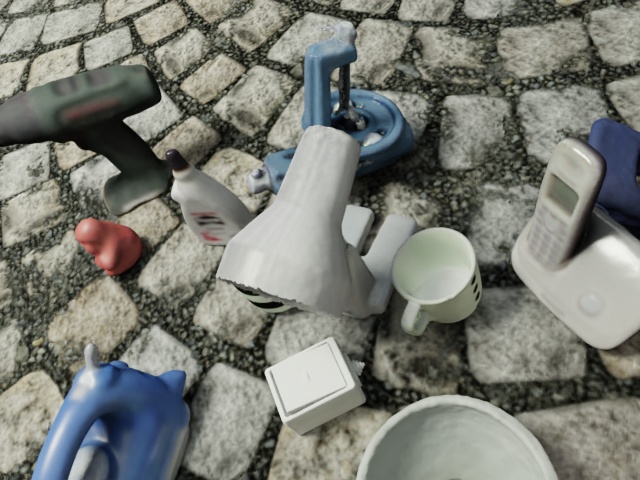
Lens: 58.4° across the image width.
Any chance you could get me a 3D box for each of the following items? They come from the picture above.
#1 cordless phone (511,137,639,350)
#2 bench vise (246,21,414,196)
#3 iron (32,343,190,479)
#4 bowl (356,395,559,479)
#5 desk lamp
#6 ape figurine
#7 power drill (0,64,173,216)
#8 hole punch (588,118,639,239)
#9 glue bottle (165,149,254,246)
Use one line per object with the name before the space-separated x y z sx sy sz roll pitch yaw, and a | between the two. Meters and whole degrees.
cordless phone | 0.249 0.003 0.520 0.094 0.185 0.147 -36 55 -6
bench vise | 0.009 -0.123 0.652 0.121 0.220 0.207 36 75 32
iron | -0.226 0.232 0.550 0.118 0.142 0.258 3 60 19
bowl | 0.117 0.225 0.489 0.167 0.075 0.167 -8 57 13
desk lamp | 0.005 0.002 0.579 0.117 0.214 0.203 14 64 25
ape figurine | -0.280 0.003 0.741 0.076 0.092 0.077 -23 55 3
power drill | -0.298 -0.128 0.757 0.229 0.209 0.075 -29 55 -2
hole punch | 0.323 -0.065 0.597 0.100 0.091 0.109 10 63 23
glue bottle | -0.140 -0.051 0.681 0.078 0.173 0.037 -5 58 14
